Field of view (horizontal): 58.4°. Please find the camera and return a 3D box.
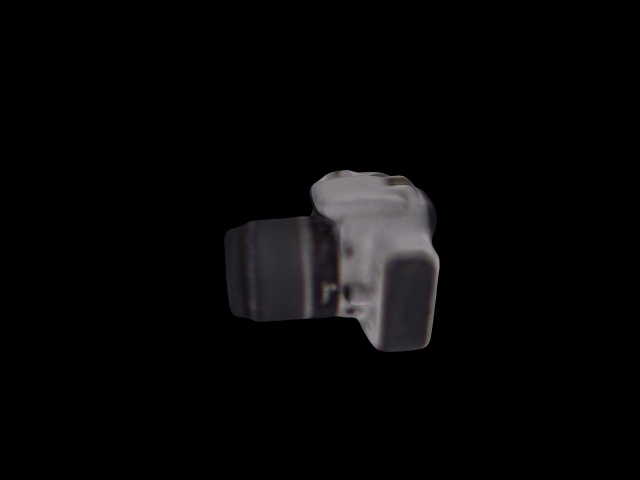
[{"bbox_3d":[0.004,0.001,0.400,0.137,0.101,0.143,-4,28,-7],"label":"camera"}]
